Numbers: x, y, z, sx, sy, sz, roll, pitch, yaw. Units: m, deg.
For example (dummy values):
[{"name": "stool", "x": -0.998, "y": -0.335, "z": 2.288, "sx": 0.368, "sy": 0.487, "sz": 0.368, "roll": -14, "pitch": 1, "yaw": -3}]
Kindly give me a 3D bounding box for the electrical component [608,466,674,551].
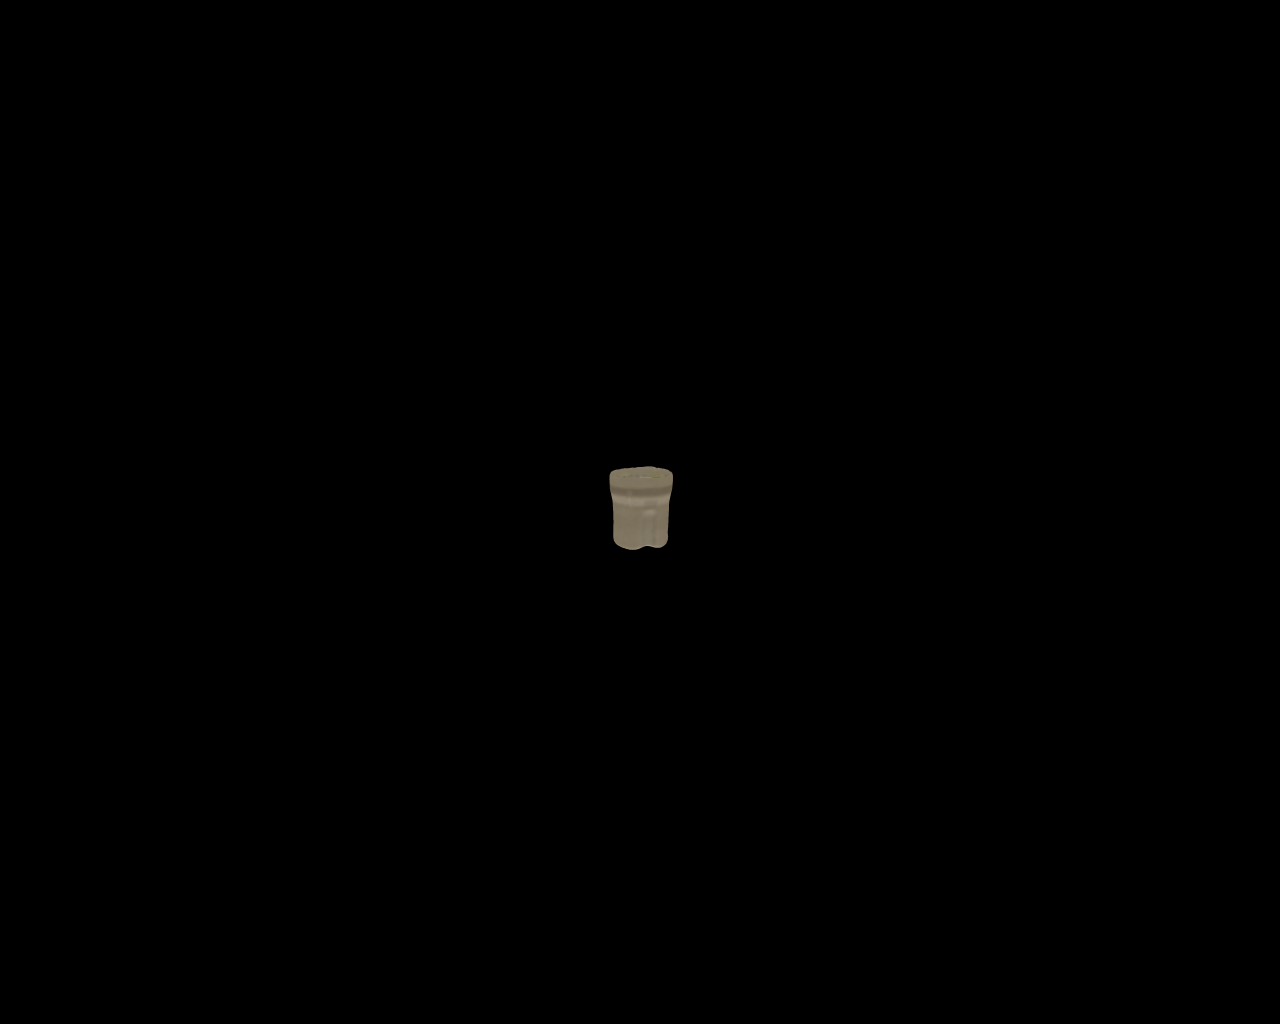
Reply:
[{"name": "electrical component", "x": 0.001, "y": -0.003, "z": 0.650, "sx": 0.040, "sy": 0.046, "sz": 0.040, "roll": 0, "pitch": 11, "yaw": 0}]
